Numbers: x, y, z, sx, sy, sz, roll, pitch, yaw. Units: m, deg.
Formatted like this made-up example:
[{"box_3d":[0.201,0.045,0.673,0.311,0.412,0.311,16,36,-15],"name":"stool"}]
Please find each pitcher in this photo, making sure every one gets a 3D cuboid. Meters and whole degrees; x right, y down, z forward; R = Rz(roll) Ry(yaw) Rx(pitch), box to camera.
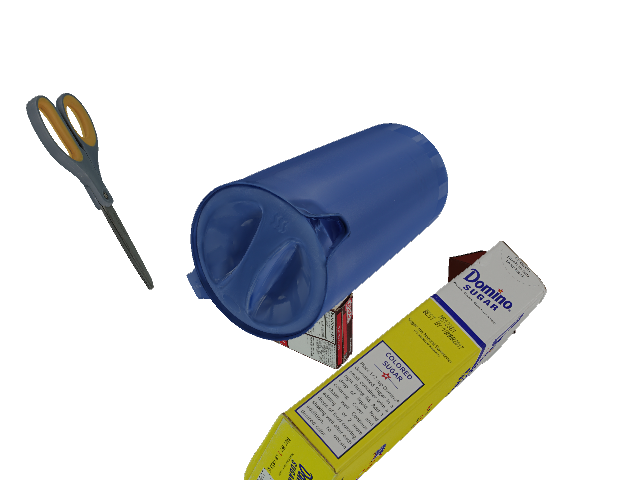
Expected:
[{"box_3d":[0.003,-0.018,0.927,0.149,0.145,0.242,26,33,24],"name":"pitcher"}]

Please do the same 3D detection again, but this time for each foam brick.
[{"box_3d":[0.162,0.055,1.071,0.051,0.078,0.053,-12,20,-37],"name":"foam brick"}]

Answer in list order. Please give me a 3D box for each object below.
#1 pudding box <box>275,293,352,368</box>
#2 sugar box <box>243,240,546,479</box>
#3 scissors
[{"box_3d":[-0.020,0.079,1.154,0.114,0.090,0.039,21,44,24],"name":"pudding box"},{"box_3d":[0.042,0.078,0.573,0.176,0.048,0.093,-32,-18,-33],"name":"sugar box"},{"box_3d":[-0.203,-0.055,0.992,0.016,0.201,0.096,-23,27,19],"name":"scissors"}]
